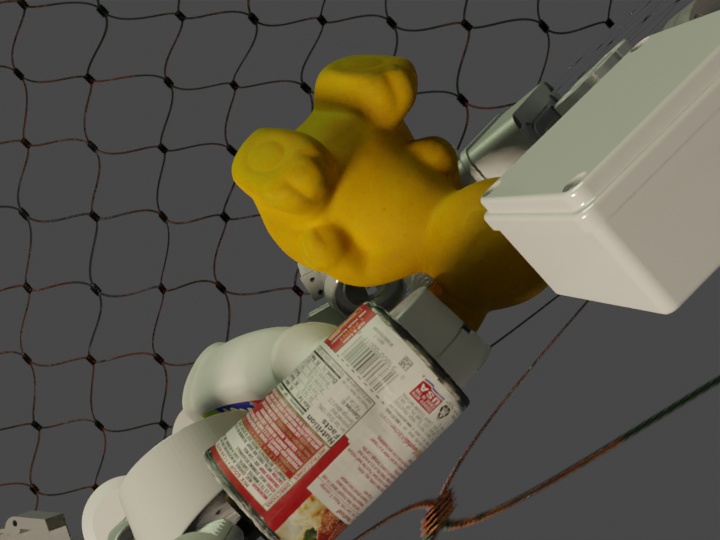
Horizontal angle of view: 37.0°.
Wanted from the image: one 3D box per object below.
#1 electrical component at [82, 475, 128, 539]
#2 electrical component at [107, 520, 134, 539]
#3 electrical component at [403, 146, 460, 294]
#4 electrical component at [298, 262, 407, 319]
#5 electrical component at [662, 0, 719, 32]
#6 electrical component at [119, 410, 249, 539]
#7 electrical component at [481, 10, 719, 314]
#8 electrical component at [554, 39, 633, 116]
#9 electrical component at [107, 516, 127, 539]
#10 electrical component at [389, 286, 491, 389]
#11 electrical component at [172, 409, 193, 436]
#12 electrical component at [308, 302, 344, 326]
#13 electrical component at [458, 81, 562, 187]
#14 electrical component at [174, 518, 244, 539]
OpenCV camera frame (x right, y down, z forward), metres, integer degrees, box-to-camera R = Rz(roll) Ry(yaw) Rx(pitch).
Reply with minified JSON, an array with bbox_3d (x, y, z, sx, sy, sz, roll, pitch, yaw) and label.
[{"bbox_3d":[-0.207,0.225,0.971,0.080,0.080,0.051,-44,-3,-11],"label":"electrical component"},{"bbox_3d":[-0.148,0.197,0.713,0.078,0.058,0.057,-46,0,-43],"label":"electrical component"},{"bbox_3d":[0.055,-0.024,0.721,0.048,0.099,0.099,-28,10,28],"label":"electrical component"},{"bbox_3d":[0.000,0.000,0.737,0.078,0.058,0.057,-28,36,4],"label":"electrical component"},{"bbox_3d":[0.179,-0.106,0.598,0.138,0.052,0.074,-44,2,-13],"label":"electrical component"},{"bbox_3d":[-0.083,0.128,0.601,0.099,0.064,0.099,-29,-27,-16],"label":"electrical component"},{"bbox_3d":[0.113,-0.042,0.408,0.109,0.056,0.109,-44,10,-6],"label":"electrical component"},{"bbox_3d":[0.176,-0.113,0.730,0.078,0.057,0.058,-45,2,-35],"label":"electrical component"},{"bbox_3d":[-0.166,0.209,0.865,0.074,0.052,0.138,-43,2,14],"label":"electrical component"},{"bbox_3d":[0.031,0.042,0.550,0.055,0.047,0.055,-44,2,2],"label":"electrical component"},{"bbox_3d":[-0.107,0.135,0.871,0.080,0.080,0.051,-43,-3,21],"label":"electrical component"},{"bbox_3d":[-0.005,0.051,0.794,0.042,0.063,0.081,-30,2,-1],"label":"electrical component"},{"bbox_3d":[0.119,-0.073,0.739,0.057,0.078,0.113,-39,4,31],"label":"electrical component"},{"bbox_3d":[-0.080,0.152,0.524,0.043,0.043,0.081,-43,2,12],"label":"electrical component"}]
